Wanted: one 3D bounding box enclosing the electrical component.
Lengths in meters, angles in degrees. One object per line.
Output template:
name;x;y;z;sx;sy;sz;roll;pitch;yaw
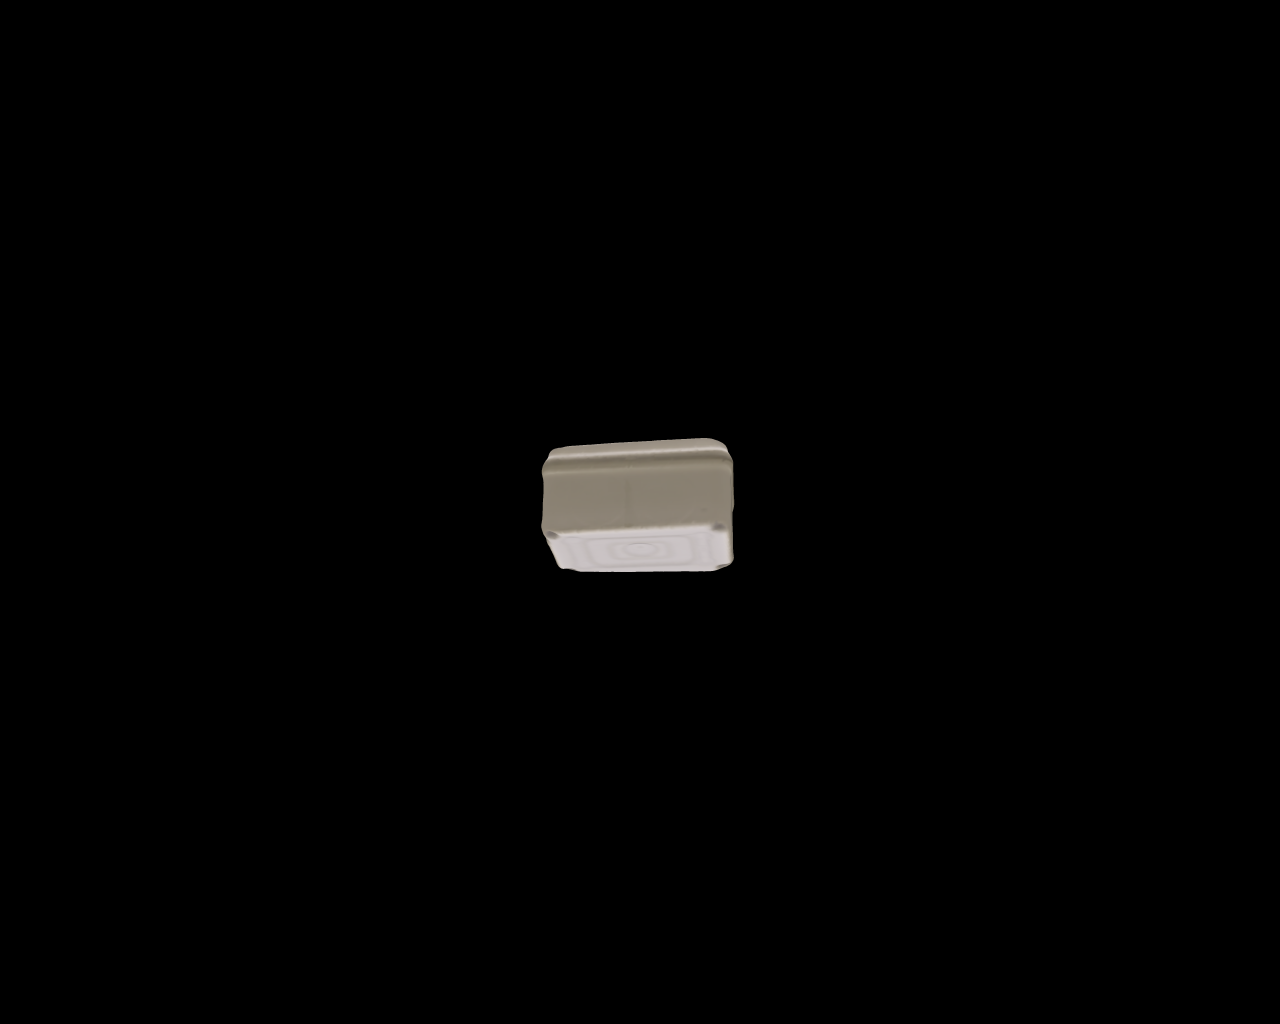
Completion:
electrical component;0.001;-0.003;0.650;0.113;0.057;0.078;-2;-23;5
